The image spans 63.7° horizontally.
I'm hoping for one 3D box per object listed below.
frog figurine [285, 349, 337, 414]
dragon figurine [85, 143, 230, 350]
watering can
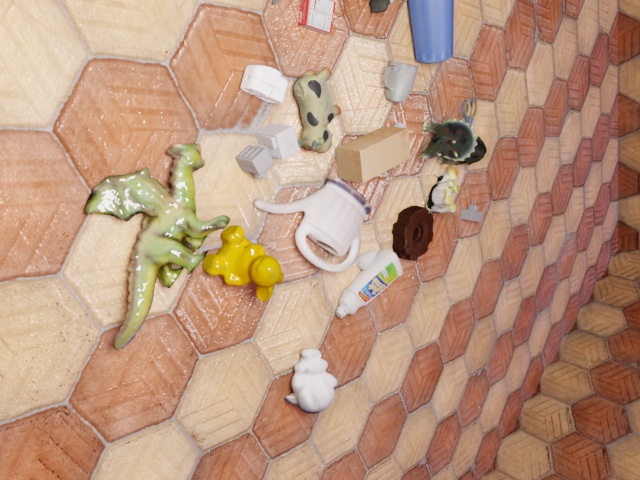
[{"bbox_3d":[-0.013,0.378,1.389,0.137,0.124,0.158,12,105,-27],"label":"frog figurine"},{"bbox_3d":[-0.333,-0.019,0.984,0.240,0.122,0.416,44,67,-24],"label":"dragon figurine"},{"bbox_3d":[0.004,-0.065,1.294,0.342,0.104,0.227,42,70,-34],"label":"watering can"}]
